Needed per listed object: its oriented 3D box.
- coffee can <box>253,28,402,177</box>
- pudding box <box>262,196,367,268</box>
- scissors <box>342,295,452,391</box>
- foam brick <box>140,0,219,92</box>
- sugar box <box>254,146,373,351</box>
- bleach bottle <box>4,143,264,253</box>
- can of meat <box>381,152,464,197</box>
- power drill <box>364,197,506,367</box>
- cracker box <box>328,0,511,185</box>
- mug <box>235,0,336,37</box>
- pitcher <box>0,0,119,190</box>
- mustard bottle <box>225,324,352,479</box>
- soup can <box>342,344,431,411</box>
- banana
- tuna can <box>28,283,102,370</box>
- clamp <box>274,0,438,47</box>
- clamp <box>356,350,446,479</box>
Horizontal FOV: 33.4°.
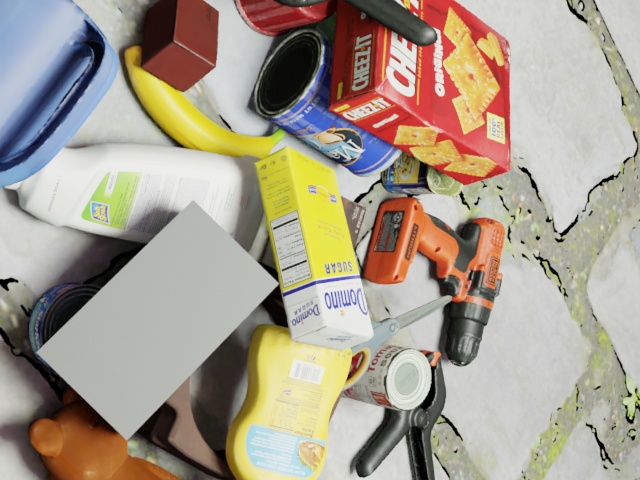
[{"bbox_3d":[0.016,-0.141,1.116,0.140,0.103,0.103,29,74,-35],"label":"coffee can"},{"bbox_3d":[-0.007,0.001,1.143,0.089,0.039,0.113,24,77,-36],"label":"pudding box"},{"bbox_3d":[0.060,0.079,1.107,0.201,0.016,0.096,-39,114,-31],"label":"scissors"},{"bbox_3d":[-0.132,-0.190,1.011,0.052,0.051,0.078,30,45,-35],"label":"foam brick"},{"bbox_3d":[-0.005,0.009,0.984,0.093,0.048,0.176,19,51,-58],"label":"sugar box"},{"bbox_3d":[-0.172,-0.050,0.985,0.250,0.068,0.102,11,104,-32],"label":"bleach bottle"},{"bbox_3d":[0.117,-0.100,1.209,0.057,0.084,0.102,8,87,-38],"label":"can of meat"},{"bbox_3d":[0.137,0.042,1.249,0.187,0.057,0.184,24,73,-39],"label":"power drill"},{"bbox_3d":[0.110,-0.171,1.088,0.213,0.072,0.164,25,60,-40],"label":"cracker box"},{"bbox_3d":[-0.020,-0.264,1.097,0.117,0.082,0.093,-25,106,-35],"label":"mug"},{"bbox_3d":[-0.279,-0.097,0.853,0.145,0.149,0.242,35,76,-16],"label":"pitcher"},{"bbox_3d":[-0.037,0.181,1.004,0.096,0.058,0.191,18,81,-23],"label":"mustard bottle"},{"bbox_3d":[0.063,0.146,1.164,0.068,0.102,0.068,-2,93,-38],"label":"soup can"},{"bbox_3d":[-0.119,-0.117,1.056,0.197,0.037,0.069,28,56,-37],"label":"banana"},{"bbox_3d":[-0.223,0.082,0.979,0.085,0.034,0.086,-2,93,-38],"label":"tuna can"},{"bbox_3d":[0.017,-0.268,1.007,0.210,0.036,0.164,10,67,4],"label":"clamp"},{"bbox_3d":[0.099,0.209,1.235,0.120,0.039,0.171,16,78,-43],"label":"clamp"}]
